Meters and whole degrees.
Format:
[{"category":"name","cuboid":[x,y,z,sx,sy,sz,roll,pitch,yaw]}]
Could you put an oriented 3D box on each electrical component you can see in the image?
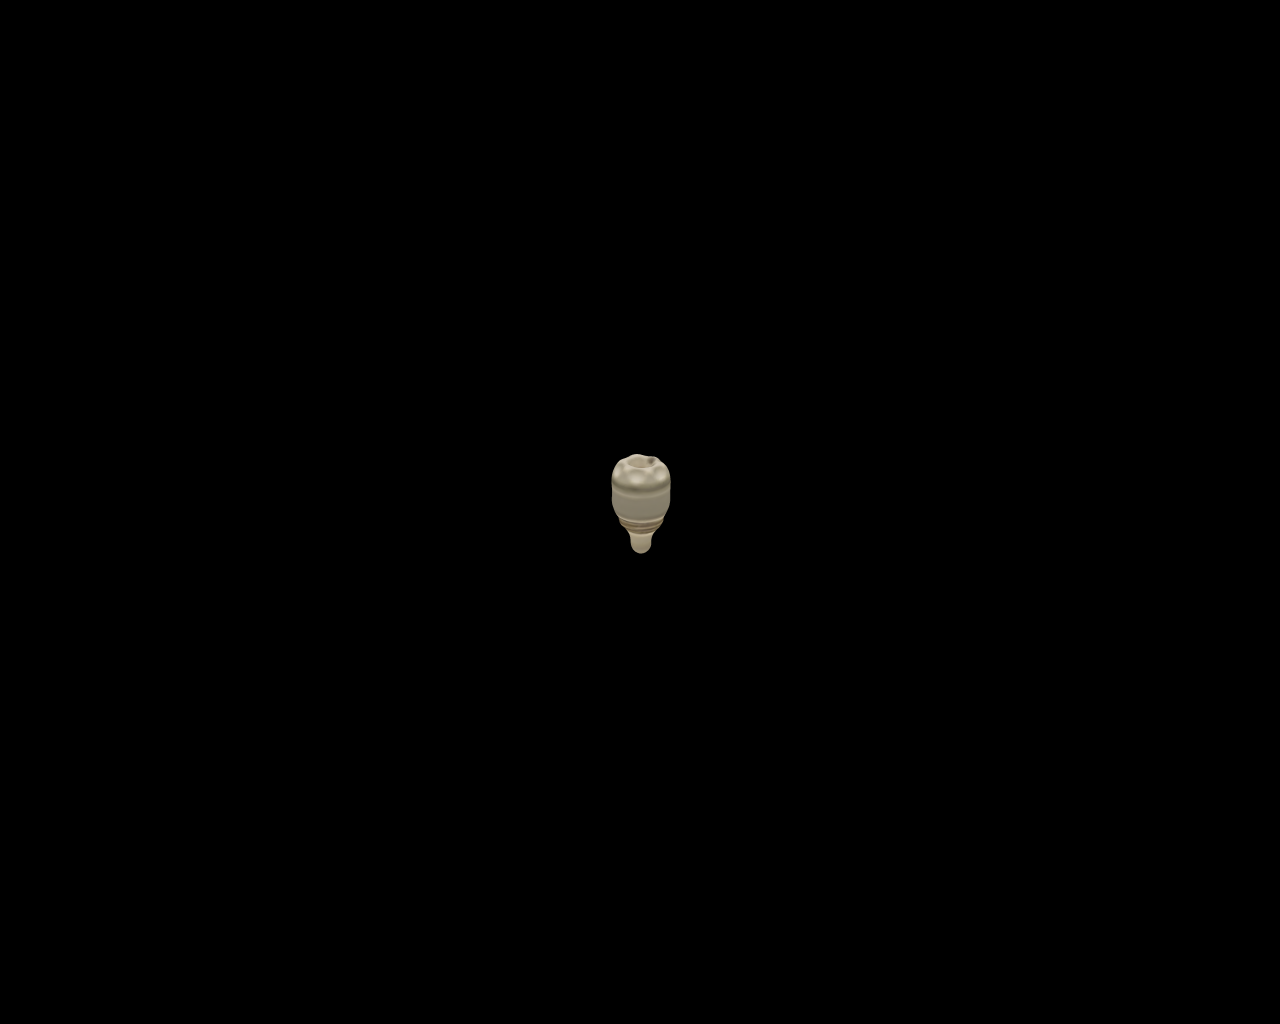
[{"category":"electrical component","cuboid":[0.001,-0.003,0.650,0.035,0.061,0.035,0,25,0]}]
